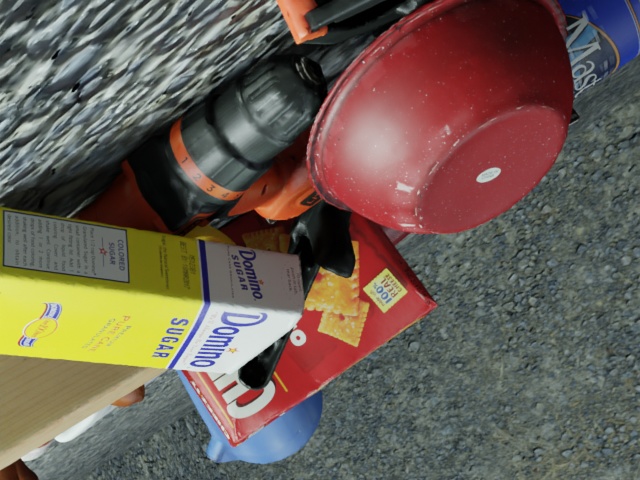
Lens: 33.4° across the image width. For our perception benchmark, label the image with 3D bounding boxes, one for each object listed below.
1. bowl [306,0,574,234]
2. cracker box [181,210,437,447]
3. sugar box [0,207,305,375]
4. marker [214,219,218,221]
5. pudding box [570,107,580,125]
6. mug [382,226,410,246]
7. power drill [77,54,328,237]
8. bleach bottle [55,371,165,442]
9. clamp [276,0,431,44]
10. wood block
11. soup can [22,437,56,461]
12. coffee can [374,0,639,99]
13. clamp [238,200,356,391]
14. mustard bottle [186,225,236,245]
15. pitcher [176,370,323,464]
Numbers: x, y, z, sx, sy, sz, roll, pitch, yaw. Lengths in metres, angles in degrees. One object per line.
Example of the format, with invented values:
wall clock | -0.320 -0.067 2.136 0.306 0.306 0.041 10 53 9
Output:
bowl | 0.075 -0.054 0.557 0.162 0.055 0.162 -23 148 -15
cracker box | -0.031 0.054 0.939 0.213 0.164 0.072 -33 171 -13
sugar box | -0.105 0.033 0.576 0.176 0.048 0.093 12 147 -30
marker | -0.033 -0.055 0.771 0.121 0.020 0.020 -35 174 6
pudding box | 0.181 -0.127 0.992 0.039 0.090 0.113 -38 173 41
mug | 0.071 -0.049 1.083 0.081 0.093 0.117 -40 -156 5
power drill | -0.035 -0.051 0.631 0.185 0.057 0.187 -33 172 30
bleach bottle | -0.182 0.119 1.134 0.103 0.068 0.250 -39 175 41
clamp | 0.046 -0.129 0.532 0.171 0.039 0.120 -23 171 -24
wood block | -0.187 0.082 0.698 0.205 0.091 0.090 -30 173 -34
soup can | -0.271 0.164 0.989 0.068 0.068 0.102 -31 173 -28
coffee can | 0.119 -0.122 0.657 0.140 0.103 0.103 -34 174 3
clamp | -0.005 0.001 0.778 0.165 0.036 0.210 -56 -167 40
mustard bottle | -0.088 0.033 0.801 0.058 0.096 0.192 -31 173 -14
pitcher | -0.075 0.118 1.090 0.145 0.149 0.243 -8 148 6
